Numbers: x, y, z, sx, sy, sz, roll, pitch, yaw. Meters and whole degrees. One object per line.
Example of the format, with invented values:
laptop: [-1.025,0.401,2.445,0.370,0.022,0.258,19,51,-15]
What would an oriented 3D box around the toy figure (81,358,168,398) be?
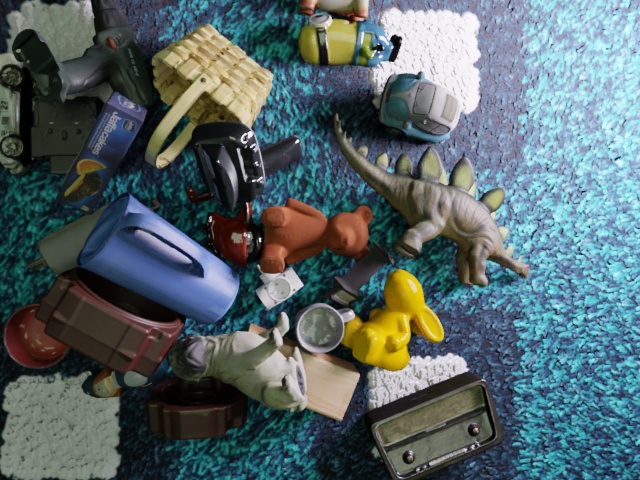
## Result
toy figure: [-0.348,0.239,0.945,0.154,0.058,0.064,-22,82,-3]

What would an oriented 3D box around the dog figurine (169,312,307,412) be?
dog figurine: [-0.129,0.216,0.862,0.191,0.121,0.172,-18,88,9]

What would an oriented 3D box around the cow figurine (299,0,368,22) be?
cow figurine: [-0.003,-0.464,0.949,0.195,0.085,0.127,10,96,-3]

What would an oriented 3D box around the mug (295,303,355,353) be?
mug: [0.003,0.143,0.949,0.109,0.107,0.080,-26,95,-10]

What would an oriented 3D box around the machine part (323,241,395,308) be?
machine part: [0.072,0.067,0.966,0.139,0.039,0.084,-47,134,11]

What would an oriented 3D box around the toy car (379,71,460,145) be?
toy car: [0.190,-0.226,0.943,0.161,0.103,0.109,17,89,-30]

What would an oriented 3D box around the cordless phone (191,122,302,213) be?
cordless phone: [-0.105,-0.143,0.869,0.184,0.146,0.089,-32,51,-22]

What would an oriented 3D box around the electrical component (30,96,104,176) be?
electrical component: [-0.432,-0.178,0.929,0.115,0.058,0.134,-3,91,-3]

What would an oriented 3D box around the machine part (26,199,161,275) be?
machine part: [-0.386,-0.008,0.926,0.243,0.079,0.079,-29,94,-5]

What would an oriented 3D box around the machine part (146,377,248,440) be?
machine part: [-0.204,0.279,0.905,0.179,0.179,0.056,-1,94,-5]

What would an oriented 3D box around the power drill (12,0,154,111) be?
power drill: [-0.382,-0.304,0.875,0.086,0.207,0.231,-17,102,29]

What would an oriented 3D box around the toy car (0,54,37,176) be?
toy car: [-0.518,-0.210,0.912,0.056,0.073,0.201,0,91,-9]

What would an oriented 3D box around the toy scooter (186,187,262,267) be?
toy scooter: [-0.168,-0.043,0.947,0.135,0.075,0.183,0,88,-6]

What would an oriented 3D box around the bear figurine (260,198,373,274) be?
bear figurine: [-0.002,-0.004,0.938,0.196,0.132,0.120,6,104,0]

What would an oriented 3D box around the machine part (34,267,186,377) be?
machine part: [-0.328,0.122,0.870,0.201,0.201,0.087,30,94,-5]

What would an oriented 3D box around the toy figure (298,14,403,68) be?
toy figure: [0.051,-0.348,0.958,0.180,0.082,0.089,9,88,-7]

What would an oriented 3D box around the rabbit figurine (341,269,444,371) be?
rabbit figurine: [0.138,0.142,0.955,0.162,0.122,0.173,20,89,-10]

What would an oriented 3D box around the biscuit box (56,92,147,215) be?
biscuit box: [-0.354,-0.139,0.870,0.062,0.059,0.202,27,114,-26]

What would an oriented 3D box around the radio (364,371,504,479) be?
radio: [0.210,0.345,0.987,0.230,0.073,0.131,-20,93,-4]

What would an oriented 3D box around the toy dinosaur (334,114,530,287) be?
toy dinosaur: [0.205,-0.056,0.969,0.471,0.105,0.198,27,81,-14]
